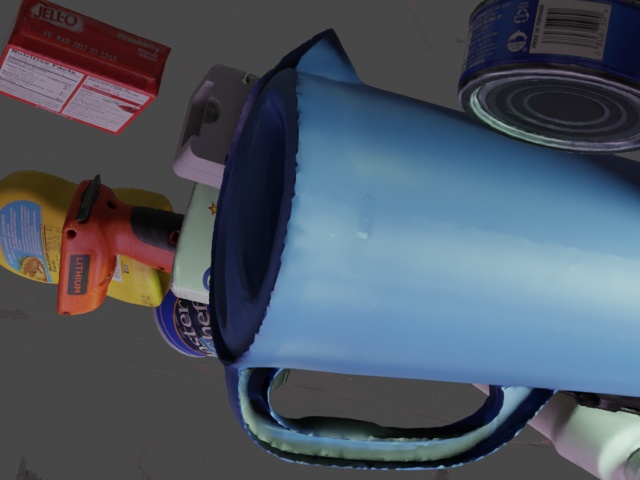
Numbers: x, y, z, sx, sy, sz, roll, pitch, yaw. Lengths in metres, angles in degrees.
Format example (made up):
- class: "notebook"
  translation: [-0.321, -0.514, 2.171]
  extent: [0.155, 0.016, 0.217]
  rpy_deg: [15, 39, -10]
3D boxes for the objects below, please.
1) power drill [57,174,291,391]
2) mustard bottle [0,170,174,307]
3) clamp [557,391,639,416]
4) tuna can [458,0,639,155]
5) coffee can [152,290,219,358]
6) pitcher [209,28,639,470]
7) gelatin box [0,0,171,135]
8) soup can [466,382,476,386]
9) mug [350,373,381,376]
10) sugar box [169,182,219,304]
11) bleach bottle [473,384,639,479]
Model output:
- class: "power drill"
  translation: [-0.095, 0.033, 0.784]
  extent: [0.187, 0.057, 0.185]
  rpy_deg: [10, 130, -5]
- class: "mustard bottle"
  translation: [-0.213, -0.007, 0.857]
  extent: [0.192, 0.058, 0.096]
  rpy_deg: [11, 130, 11]
- class: "clamp"
  translation: [0.165, 0.086, 0.669]
  extent: [0.120, 0.039, 0.171]
  rpy_deg: [11, 169, 44]
- class: "tuna can"
  translation: [0.097, -0.063, 0.410]
  extent: [0.086, 0.034, 0.086]
  rpy_deg: [12, 168, 3]
- class: "coffee can"
  translation: [-0.067, 0.054, 0.931]
  extent: [0.102, 0.103, 0.141]
  rpy_deg: [22, 164, -36]
- class: "pitcher"
  translation: [0.074, 0.017, 0.491]
  extent: [0.242, 0.145, 0.149]
  rpy_deg: [10, 139, -17]
- class: "gelatin box"
  translation: [-0.122, -0.086, 0.535]
  extent: [0.073, 0.030, 0.089]
  rpy_deg: [19, 166, -20]
- class: "soup can"
  translation: [0.174, 0.100, 0.974]
  extent: [0.068, 0.068, 0.102]
  rpy_deg: [19, 166, -25]
- class: "mug"
  translation: [0.022, 0.060, 0.855]
  extent: [0.117, 0.081, 0.093]
  rpy_deg: [6, -179, 6]
- class: "sugar box"
  translation: [-0.001, 0.009, 0.688]
  extent: [0.176, 0.093, 0.048]
  rpy_deg: [12, 167, 1]
- class: "bleach bottle"
  translation: [0.171, 0.114, 0.812]
  extent: [0.102, 0.068, 0.251]
  rpy_deg: [22, -170, -38]
